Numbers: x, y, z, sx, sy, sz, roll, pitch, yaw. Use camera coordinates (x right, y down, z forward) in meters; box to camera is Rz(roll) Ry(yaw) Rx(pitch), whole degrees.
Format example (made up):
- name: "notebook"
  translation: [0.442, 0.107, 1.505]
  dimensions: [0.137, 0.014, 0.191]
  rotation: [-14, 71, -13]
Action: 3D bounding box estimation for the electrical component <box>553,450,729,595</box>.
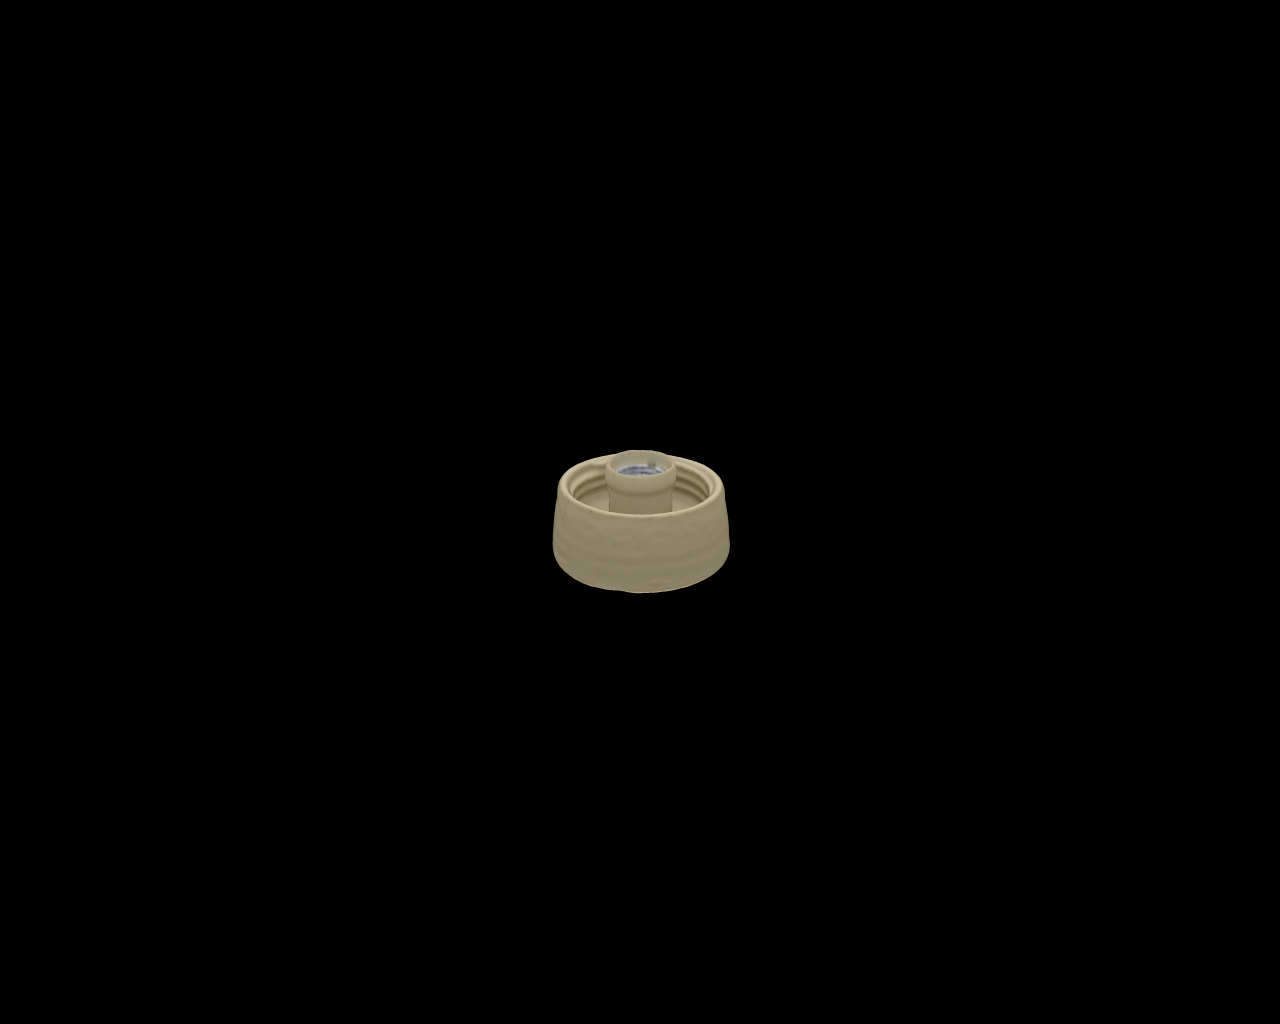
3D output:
- name: "electrical component"
  translation: [0.001, -0.003, 0.650]
  dimensions: [0.108, 0.060, 0.108]
  rotation: [0, 25, 0]
